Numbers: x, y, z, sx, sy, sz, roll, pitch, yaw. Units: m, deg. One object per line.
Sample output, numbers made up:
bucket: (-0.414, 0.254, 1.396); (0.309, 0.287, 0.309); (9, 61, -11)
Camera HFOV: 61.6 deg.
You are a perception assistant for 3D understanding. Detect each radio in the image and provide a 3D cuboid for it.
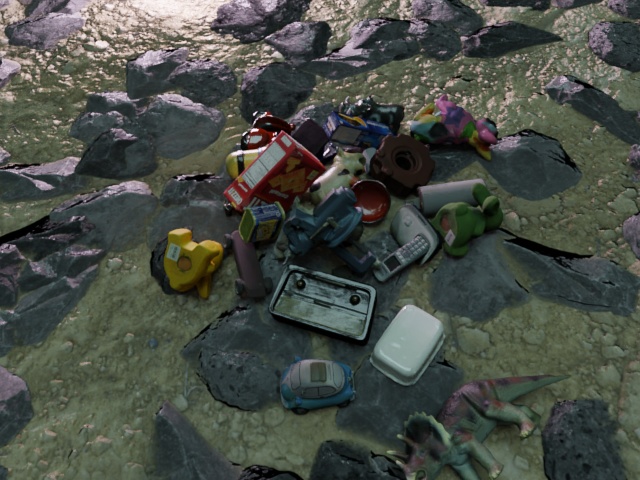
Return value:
radio: (0.012, 0.144, 1.217); (0.230, 0.073, 0.131); (15, 69, 12)

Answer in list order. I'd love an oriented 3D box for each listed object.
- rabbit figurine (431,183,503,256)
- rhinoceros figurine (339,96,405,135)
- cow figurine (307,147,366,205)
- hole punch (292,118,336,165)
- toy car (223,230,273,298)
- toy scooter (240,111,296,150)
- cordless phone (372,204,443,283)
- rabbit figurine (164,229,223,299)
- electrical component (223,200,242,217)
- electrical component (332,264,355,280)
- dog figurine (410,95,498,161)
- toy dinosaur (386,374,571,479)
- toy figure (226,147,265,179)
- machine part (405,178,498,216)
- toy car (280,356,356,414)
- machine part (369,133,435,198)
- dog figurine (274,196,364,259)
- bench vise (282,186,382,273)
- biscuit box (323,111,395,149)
rabbit figurine: (0.377, -0.062, 1.320); (0.170, 0.158, 0.121); (-12, 44, -23)
rhinoceros figurine: (0.149, -0.360, 1.549); (0.190, 0.112, 0.073); (4, 57, -3)
cow figurine: (0.048, -0.167, 1.440); (0.195, 0.085, 0.127); (-39, 66, -19)
hole punch: (-0.021, -0.261, 1.516); (0.116, 0.092, 0.142); (-46, 64, 6)
toy car: (-0.177, 0.060, 1.308); (0.089, 0.053, 0.202); (-1, 53, -28)
toy scooter: (-0.146, -0.305, 1.551); (0.135, 0.075, 0.184); (8, 52, 9)
cordless phone: (0.193, 0.014, 1.313); (0.184, 0.088, 0.147); (-34, 59, 0)
rabbit figurine: (-0.281, 0.056, 1.273); (0.122, 0.173, 0.162); (12, 101, 13)
electrical component: (-0.210, -0.100, 1.433); (0.078, 0.045, 0.102); (39, 65, -5)
electrical component: (0.059, 0.093, 1.293); (0.094, 0.021, 0.063); (-21, 57, -11)
dog figurine: (0.384, -0.295, 1.494); (0.191, 0.108, 0.219); (-37, 64, -21)
toy dinosaur: (0.301, 0.350, 1.050); (0.405, 0.131, 0.192); (-37, 61, -27)
toy figure: (-0.169, -0.214, 1.472); (0.180, 0.089, 0.082); (-15, 23, 5)
machine part: (0.338, -0.110, 1.383); (0.243, 0.079, 0.079); (-7, 55, -1)
toy car: (-0.007, 0.293, 1.111); (0.162, 0.102, 0.109); (-3, 56, 4)
machine part: (0.223, -0.203, 1.438); (0.179, 0.056, 0.179); (8, 63, -15)
dog figurine: (-0.002, -0.005, 1.331); (0.190, 0.121, 0.172); (25, 99, -4)
bench vise: (0.036, 0.003, 1.242); (0.240, 0.129, 0.223); (40, 96, -16)
biscuit box: (0.111, -0.296, 1.480); (0.202, 0.059, 0.063); (5, 47, -35)
